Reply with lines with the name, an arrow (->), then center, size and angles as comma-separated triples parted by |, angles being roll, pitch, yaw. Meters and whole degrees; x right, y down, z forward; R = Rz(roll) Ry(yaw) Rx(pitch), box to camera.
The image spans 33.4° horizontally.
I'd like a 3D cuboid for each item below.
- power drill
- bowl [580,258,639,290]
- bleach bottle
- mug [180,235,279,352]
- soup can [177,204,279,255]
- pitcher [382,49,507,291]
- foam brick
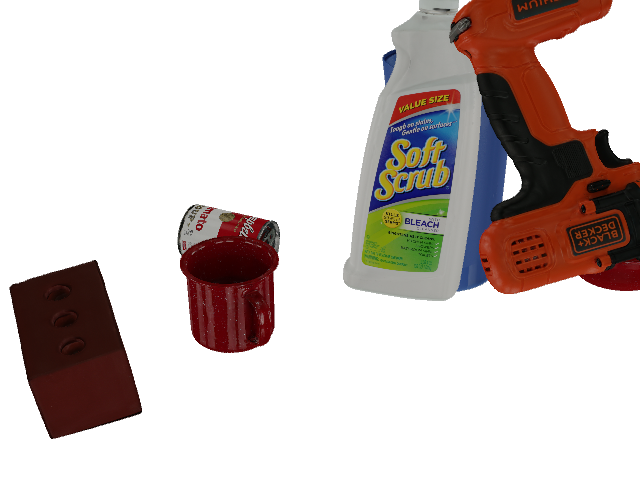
power drill -> 0.171, -0.074, 0.669 | 0.184, 0.187, 0.057 | -17, -2, -5
bowl -> 0.325, 0.009, 1.158 | 0.162, 0.055, 0.162 | -2, 27, 1
bleach bottle -> 0.077, -0.080, 0.869 | 0.103, 0.251, 0.068 | 8, 21, 14
mug -> -0.078, 0.058, 1.009 | 0.093, 0.081, 0.117 | -19, 35, -29
soup can -> -0.107, 0.000, 1.249 | 0.102, 0.068, 0.068 | 13, 4, 19
pitcher -> 0.135, -0.079, 1.105 | 0.149, 0.243, 0.145 | -7, 24, -15
foam brick -> -0.136, 0.060, 0.591 | 0.053, 0.051, 0.078 | -17, 43, -13
